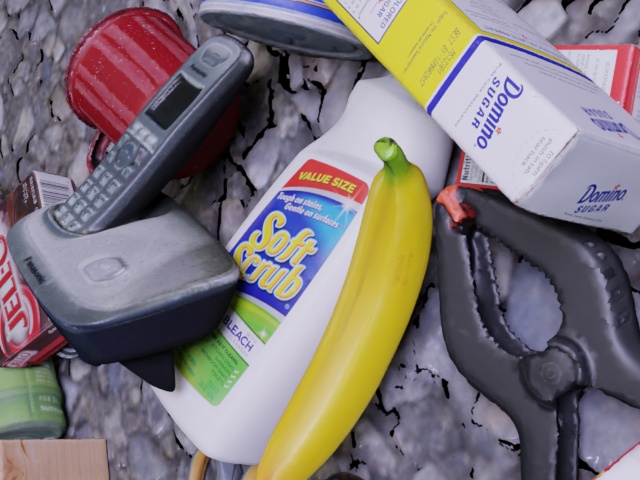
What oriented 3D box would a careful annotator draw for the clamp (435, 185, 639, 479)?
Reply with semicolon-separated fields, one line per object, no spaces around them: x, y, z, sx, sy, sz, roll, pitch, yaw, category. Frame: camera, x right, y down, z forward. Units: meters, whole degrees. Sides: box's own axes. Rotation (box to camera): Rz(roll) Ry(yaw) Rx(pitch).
0.121;0.057;0.474;0.165;0.036;0.210;-34;70;32;clamp

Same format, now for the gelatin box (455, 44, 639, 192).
0.114;-0.056;0.518;0.089;0.030;0.073;10;90;44;gelatin box

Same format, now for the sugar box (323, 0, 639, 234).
0.072;-0.077;0.475;0.048;0.093;0.176;-53;51;26;sugar box

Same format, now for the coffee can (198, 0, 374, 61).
-0.004;-0.182;0.602;0.103;0.102;0.140;14;92;44;coffee can

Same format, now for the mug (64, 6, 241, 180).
-0.112;-0.082;0.695;0.082;0.093;0.117;43;102;34;mug

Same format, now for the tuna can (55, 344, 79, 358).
-0.163;0.042;0.761;0.086;0.033;0.086;-9;76;42;tuna can

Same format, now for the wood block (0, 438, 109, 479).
-0.195;0.245;0.717;0.090;0.090;0.206;-25;67;38;wood block

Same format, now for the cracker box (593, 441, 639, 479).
0.136;0.175;0.405;0.164;0.071;0.214;51;119;20;cracker box

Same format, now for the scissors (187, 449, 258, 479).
-0.040;0.215;0.625;0.096;0.016;0.202;-27;65;36;scissors

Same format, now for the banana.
0.016;0.039;0.532;0.037;0.069;0.198;32;113;39;banana

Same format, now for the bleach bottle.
-0.004;0.001;0.599;0.103;0.068;0.251;45;110;42;bleach bottle

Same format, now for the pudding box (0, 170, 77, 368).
-0.199;0.022;0.746;0.090;0.039;0.113;-34;60;35;pudding box
